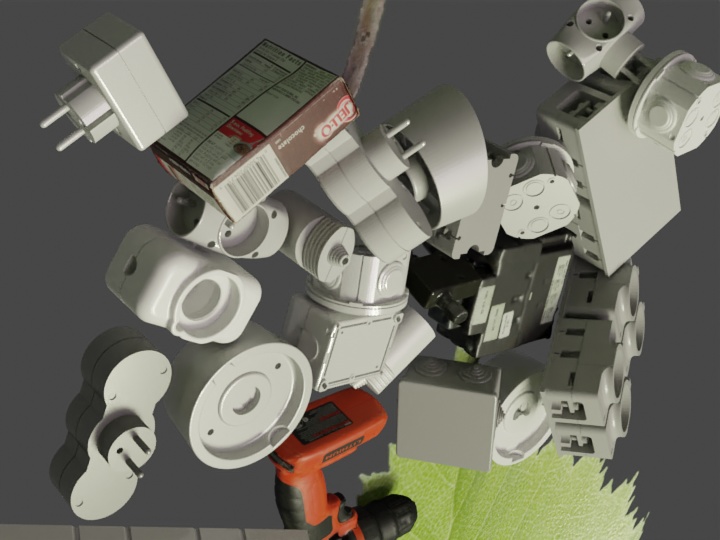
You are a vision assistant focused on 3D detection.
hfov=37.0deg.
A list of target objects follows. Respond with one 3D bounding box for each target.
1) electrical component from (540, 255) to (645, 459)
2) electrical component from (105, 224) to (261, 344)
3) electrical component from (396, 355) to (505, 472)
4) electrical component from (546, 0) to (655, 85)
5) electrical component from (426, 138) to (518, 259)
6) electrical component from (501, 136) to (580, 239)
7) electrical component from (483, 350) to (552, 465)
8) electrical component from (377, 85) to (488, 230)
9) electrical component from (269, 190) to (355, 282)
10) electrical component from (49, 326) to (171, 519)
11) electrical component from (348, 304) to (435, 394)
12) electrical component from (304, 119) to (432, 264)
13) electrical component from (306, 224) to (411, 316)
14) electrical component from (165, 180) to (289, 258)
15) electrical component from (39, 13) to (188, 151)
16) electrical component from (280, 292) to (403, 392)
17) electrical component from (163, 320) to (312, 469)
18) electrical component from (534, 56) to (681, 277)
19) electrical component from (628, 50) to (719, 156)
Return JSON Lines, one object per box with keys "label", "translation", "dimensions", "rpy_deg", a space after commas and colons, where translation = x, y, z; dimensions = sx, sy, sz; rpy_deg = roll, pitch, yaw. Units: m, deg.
{"label": "electrical component", "translation": [0.230, 0.075, 1.037], "dimensions": [0.105, 0.060, 0.186], "rpy_deg": [67, 34, -44]}
{"label": "electrical component", "translation": [-0.119, 0.013, 0.746], "dimensions": [0.095, 0.059, 0.053], "rpy_deg": [22, 100, -48]}
{"label": "electrical component", "translation": [0.081, 0.128, 0.978], "dimensions": [0.048, 0.100, 0.099], "rpy_deg": [-64, 158, -57]}
{"label": "electrical component", "translation": [0.212, -0.189, 0.908], "dimensions": [0.077, 0.079, 0.044], "rpy_deg": [-43, 167, -13]}
{"label": "electrical component", "translation": [0.084, -0.063, 0.885], "dimensions": [0.050, 0.056, 0.089], "rpy_deg": [-8, 120, -40]}
{"label": "electrical component", "translation": [0.146, -0.070, 0.920], "dimensions": [0.080, 0.051, 0.080], "rpy_deg": [-4, 136, -3]}
{"label": "electrical component", "translation": [0.146, 0.131, 1.063], "dimensions": [0.108, 0.060, 0.108], "rpy_deg": [-23, 129, -31]}
{"label": "electrical component", "translation": [0.056, -0.083, 0.819], "dimensions": [0.064, 0.099, 0.099], "rpy_deg": [-29, 132, -18]}
{"label": "electrical component", "translation": [-0.035, -0.023, 0.783], "dimensions": [0.043, 0.081, 0.043], "rpy_deg": [-23, 129, -31]}
{"label": "electrical component", "translation": [-0.168, 0.117, 0.756], "dimensions": [0.052, 0.074, 0.138], "rpy_deg": [4, 112, -44]}
{"label": "electrical component", "translation": [0.021, 0.070, 0.923], "dimensions": [0.081, 0.043, 0.043], "rpy_deg": [-44, 137, -12]}
{"label": "electrical component", "translation": [0.010, -0.077, 0.760], "dimensions": [0.074, 0.052, 0.138], "rpy_deg": [-33, 106, 16]}
{"label": "electrical component", "translation": [0.000, 0.000, 0.832], "dimensions": [0.080, 0.080, 0.051], "rpy_deg": [-9, 117, -39]}
{"label": "electrical component", "translation": [-0.084, -0.052, 0.746], "dimensions": [0.077, 0.044, 0.079], "rpy_deg": [14, 106, -46]}
{"label": "electrical component", "translation": [-0.157, -0.102, 0.647], "dimensions": [0.077, 0.047, 0.065], "rpy_deg": [-41, 136, -15]}
{"label": "electrical component", "translation": [-0.015, 0.051, 0.869], "dimensions": [0.096, 0.061, 0.061], "rpy_deg": [-8, 122, -48]}
{"label": "electrical component", "translation": [-0.097, 0.088, 0.813], "dimensions": [0.108, 0.060, 0.108], "rpy_deg": [-23, 129, -31]}
{"label": "electrical component", "translation": [0.229, -0.100, 0.991], "dimensions": [0.105, 0.060, 0.186], "rpy_deg": [-40, 136, -16]}
{"label": "electrical component", "translation": [0.268, -0.140, 0.907], "dimensions": [0.080, 0.051, 0.080], "rpy_deg": [-34, 146, -27]}
